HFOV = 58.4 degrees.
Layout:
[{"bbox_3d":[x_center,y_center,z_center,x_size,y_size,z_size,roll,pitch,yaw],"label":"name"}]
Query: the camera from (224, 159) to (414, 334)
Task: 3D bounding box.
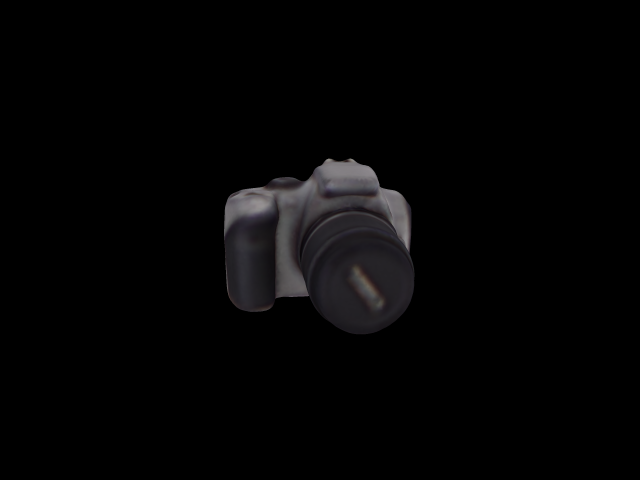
[{"bbox_3d":[0.004,0.001,0.400,0.143,0.101,0.136,-2,18,-7],"label":"camera"}]
